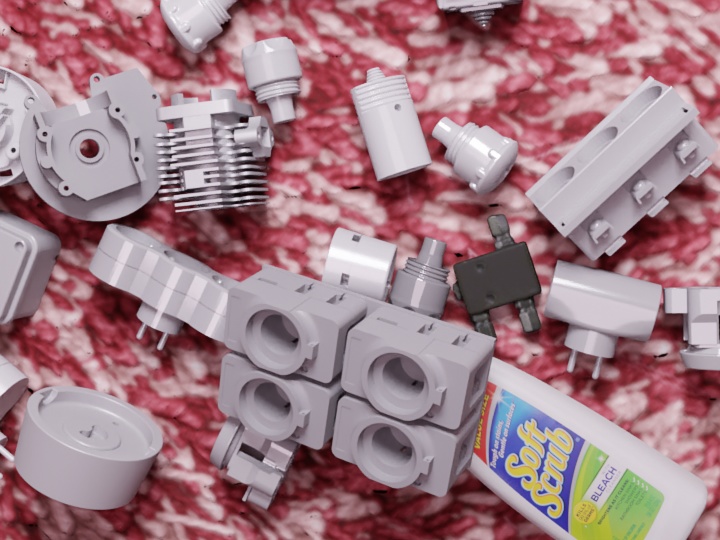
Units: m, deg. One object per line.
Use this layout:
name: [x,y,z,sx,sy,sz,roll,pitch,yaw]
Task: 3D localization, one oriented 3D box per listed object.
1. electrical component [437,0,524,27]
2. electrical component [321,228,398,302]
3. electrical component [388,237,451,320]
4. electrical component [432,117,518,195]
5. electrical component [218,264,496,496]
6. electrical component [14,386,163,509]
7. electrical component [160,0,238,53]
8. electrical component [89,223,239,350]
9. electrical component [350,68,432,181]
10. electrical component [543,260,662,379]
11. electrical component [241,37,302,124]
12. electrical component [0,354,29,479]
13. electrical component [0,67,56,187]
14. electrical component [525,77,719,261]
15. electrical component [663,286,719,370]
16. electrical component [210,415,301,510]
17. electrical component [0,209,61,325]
electrical component: [0.086,-0.226,0.783,0.062,0.061,0.096,-5,100,11]
electrical component: [0.000,0.000,0.815,0.047,0.055,0.055,14,96,6]
electrical component: [0.048,0.007,0.812,0.043,0.043,0.062,18,95,9]
electrical component: [0.083,-0.089,0.799,0.062,0.048,0.048,38,99,13]
electrical component: [-0.008,0.078,0.771,0.186,0.060,0.105,17,115,21]
electrical component: [-0.216,0.144,0.840,0.108,0.108,0.060,26,104,8]
electrical component: [-0.119,-0.201,0.829,0.062,0.048,0.048,-34,87,4]
electrical component: [-0.151,0.026,0.845,0.138,0.052,0.073,27,98,7]
electrical component: [0.022,-0.112,0.808,0.043,0.043,0.081,-17,90,11]
electrical component: [0.173,0.040,0.791,0.077,0.044,0.079,14,97,9]
electrical component: [-0.065,-0.143,0.822,0.043,0.043,0.062,-13,93,11]
electrical component: [-0.316,0.140,0.883,0.074,0.052,0.138,39,100,5]
electrical component: [-0.292,-0.112,0.855,0.099,0.064,0.099,1,94,10]
electrical component: [0.188,-0.070,0.770,0.121,0.078,0.063,-44,107,10]
electrical component: [0.258,0.041,0.769,0.078,0.058,0.057,-1,91,11]
electrical component: [-0.080,0.138,0.838,0.057,0.058,0.078,26,98,5]
electrical component: [-0.312,-0.012,0.869,0.113,0.057,0.078,24,98,8]
